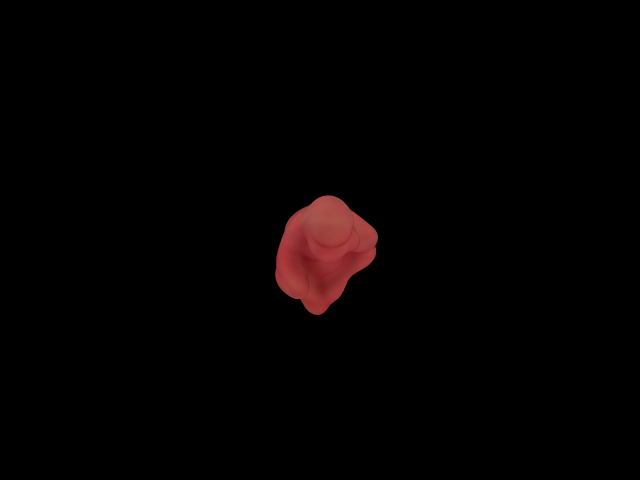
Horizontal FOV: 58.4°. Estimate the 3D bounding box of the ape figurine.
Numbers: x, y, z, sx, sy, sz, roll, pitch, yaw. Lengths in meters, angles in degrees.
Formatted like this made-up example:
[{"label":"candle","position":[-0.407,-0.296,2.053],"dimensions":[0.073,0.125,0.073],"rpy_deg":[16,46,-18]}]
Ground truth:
[{"label":"ape figurine","position":[0.004,0.001,0.400],"dimensions":[0.078,0.092,0.076],"rpy_deg":[-11,66,-4]}]
